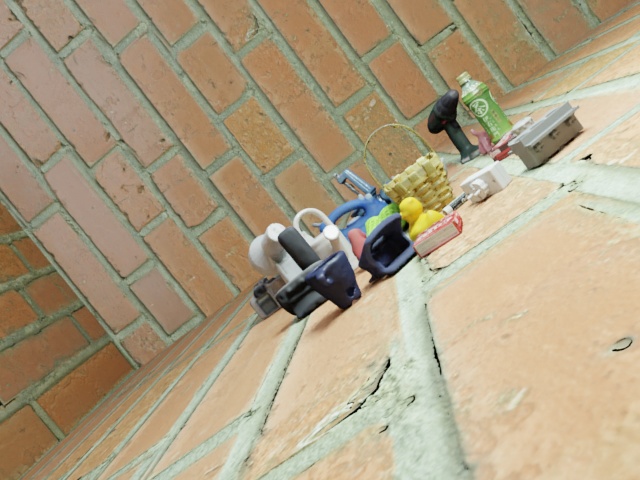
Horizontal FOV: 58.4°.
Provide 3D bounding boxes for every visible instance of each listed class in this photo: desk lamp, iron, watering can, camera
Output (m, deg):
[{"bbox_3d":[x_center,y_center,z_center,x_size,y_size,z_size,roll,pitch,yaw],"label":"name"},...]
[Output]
[{"bbox_3d":[-0.094,0.058,1.602,0.118,0.213,0.203,-40,5,-28],"label":"desk lamp"},{"bbox_3d":[0.106,-0.056,1.674,0.258,0.141,0.119,-36,4,14],"label":"iron"},{"bbox_3d":[0.015,0.004,1.411,0.101,0.194,0.172,-41,6,-39],"label":"watering can"},{"bbox_3d":[-0.138,0.151,1.738,0.143,0.101,0.137,-37,4,12],"label":"camera"}]

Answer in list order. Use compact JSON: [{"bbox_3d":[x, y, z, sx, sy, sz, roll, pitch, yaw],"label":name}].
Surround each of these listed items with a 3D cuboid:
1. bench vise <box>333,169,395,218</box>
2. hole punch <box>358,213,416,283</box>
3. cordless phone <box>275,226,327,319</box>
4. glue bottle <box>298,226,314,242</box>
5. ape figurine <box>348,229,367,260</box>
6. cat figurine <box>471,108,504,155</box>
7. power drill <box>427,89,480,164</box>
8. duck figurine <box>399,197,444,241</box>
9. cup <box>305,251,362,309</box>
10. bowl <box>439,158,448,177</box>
[{"bbox_3d":[0.155,-0.153,1.788,0.207,0.220,0.121,-36,4,15],"label":"bench vise"},{"bbox_3d":[0.121,0.015,1.096,0.109,0.091,0.101,-40,5,-28],"label":"hole punch"},{"bbox_3d":[-0.056,0.073,1.309,0.147,0.185,0.094,-38,4,-2],"label":"cordless phone"},{"bbox_3d":[-0.019,0.027,1.600,0.078,0.173,0.037,-33,7,48],"label":"glue bottle"},{"bbox_3d":[0.099,0.013,1.301,0.076,0.092,0.077,-41,6,-41],"label":"ape figurine"},{"bbox_3d":[0.479,-0.322,1.612,0.128,0.118,0.067,-38,4,-10],"label":"cat figurine"},{"bbox_3d":[0.416,-0.342,1.745,0.076,0.208,0.229,-38,4,-12],"label":"power drill"},{"bbox_3d":[0.200,-0.049,1.169,0.078,0.086,0.104,-39,4,-21],"label":"duck figurine"},{"bbox_3d":[0.032,0.084,1.064,0.091,0.095,0.118,-36,4,14],"label":"cup"},{"bbox_3d":[0.295,-0.152,1.594,0.167,0.075,0.167,-37,4,4],"label":"bowl"}]
